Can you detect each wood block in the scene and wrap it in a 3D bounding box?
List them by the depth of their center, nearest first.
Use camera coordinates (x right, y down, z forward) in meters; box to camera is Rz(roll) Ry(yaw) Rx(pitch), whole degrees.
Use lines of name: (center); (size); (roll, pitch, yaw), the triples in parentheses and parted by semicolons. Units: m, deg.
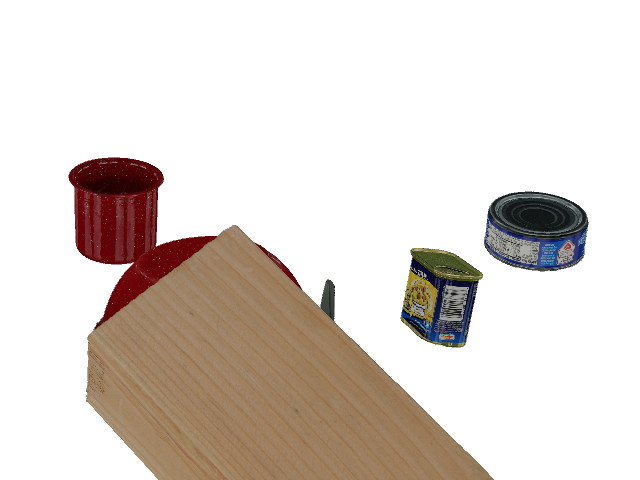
wood block: (-0.006, 0.106, 0.492); (0.090, 0.206, 0.090); (-39, -15, -28)

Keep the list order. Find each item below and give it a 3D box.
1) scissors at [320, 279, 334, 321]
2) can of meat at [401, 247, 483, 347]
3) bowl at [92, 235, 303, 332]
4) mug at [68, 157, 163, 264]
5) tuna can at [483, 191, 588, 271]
scissors: (0.019, 0.117, 0.972); (0.096, 0.201, 0.016); (11, -41, 16)
can of meat: (0.132, 0.063, 1.188); (0.057, 0.084, 0.102); (5, 14, -19)
bowl: (-0.080, 0.038, 0.742); (0.162, 0.055, 0.162); (-2, 21, 0)
mug: (-0.205, -0.034, 1.086); (0.093, 0.081, 0.117); (6, 27, -1)
tuna can: (0.184, -0.009, 0.912); (0.086, 0.034, 0.086); (1, 29, -1)
